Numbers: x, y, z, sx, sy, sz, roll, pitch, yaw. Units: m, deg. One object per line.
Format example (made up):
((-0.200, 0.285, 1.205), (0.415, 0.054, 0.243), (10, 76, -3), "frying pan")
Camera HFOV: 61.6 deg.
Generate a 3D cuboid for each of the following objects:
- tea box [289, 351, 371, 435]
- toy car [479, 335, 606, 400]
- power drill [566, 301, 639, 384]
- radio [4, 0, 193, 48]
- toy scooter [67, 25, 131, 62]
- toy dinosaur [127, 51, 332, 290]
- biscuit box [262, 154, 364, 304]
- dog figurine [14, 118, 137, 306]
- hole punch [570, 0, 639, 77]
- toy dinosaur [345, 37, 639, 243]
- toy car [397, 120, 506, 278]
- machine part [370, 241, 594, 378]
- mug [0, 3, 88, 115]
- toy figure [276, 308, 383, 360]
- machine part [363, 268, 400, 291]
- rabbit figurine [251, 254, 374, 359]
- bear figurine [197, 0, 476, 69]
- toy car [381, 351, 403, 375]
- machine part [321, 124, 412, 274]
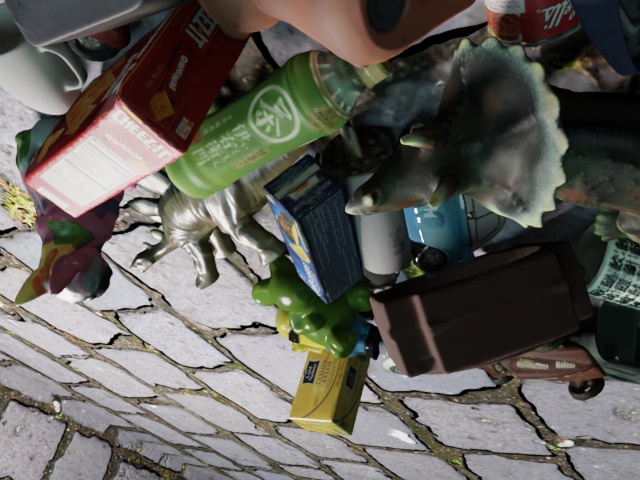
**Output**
((0.022, 0.245, 0.939), (0.098, 0.169, 0.068), (-11, 138, 35), "tea box")
((0.240, 0.142, 0.639), (0.089, 0.053, 0.202), (53, 160, -9), "toy car")
((0.328, 0.129, 0.670), (0.232, 0.086, 0.207), (13, 159, 2), "power drill")
((-0.172, -0.255, 0.343), (0.131, 0.073, 0.229), (-2, 119, 26), "radio")
((-0.230, -0.244, 0.456), (0.183, 0.075, 0.135), (37, 143, -30), "toy scooter")
((-0.112, -0.063, 0.631), (0.471, 0.105, 0.198), (-29, 120, 36), "toy dinosaur")
((-0.001, -0.002, 0.592), (0.059, 0.063, 0.202), (44, 165, 29), "biscuit box")
((-0.332, -0.025, 0.685), (0.109, 0.219, 0.191), (-15, 135, 25), "dog figurine")
((0.190, -0.173, 0.305), (0.116, 0.142, 0.092), (33, 166, -10), "hole punch")
((0.228, -0.051, 0.388), (0.405, 0.192, 0.131), (10, 102, 4), "toy dinosaur")
((0.135, -0.044, 0.542), (0.103, 0.109, 0.161), (-6, 132, 13), "toy car")
((0.163, 0.071, 0.577), (0.201, 0.087, 0.201), (-17, 178, -1), "machine part")
((-0.298, -0.186, 0.577), (0.110, 0.081, 0.107), (7, 156, 11), "mug")
((0.014, 0.139, 0.875), (0.180, 0.082, 0.089), (9, 127, 27), "toy figure")
((0.048, 0.018, 0.724), (0.138, 0.039, 0.084), (37, 134, -22), "machine part")
((-0.018, 0.072, 0.766), (0.159, 0.121, 0.170), (25, 169, 33), "rabbit figurine")
((-0.007, -0.196, 0.388), (0.196, 0.132, 0.120), (35, 166, 41), "bear figurine")
((0.143, 0.149, 0.826), (0.056, 0.073, 0.201), (19, 146, 0), "toy car")
((0.059, -0.038, 0.600), (0.079, 0.079, 0.242), (3, 142, 23), "machine part")
